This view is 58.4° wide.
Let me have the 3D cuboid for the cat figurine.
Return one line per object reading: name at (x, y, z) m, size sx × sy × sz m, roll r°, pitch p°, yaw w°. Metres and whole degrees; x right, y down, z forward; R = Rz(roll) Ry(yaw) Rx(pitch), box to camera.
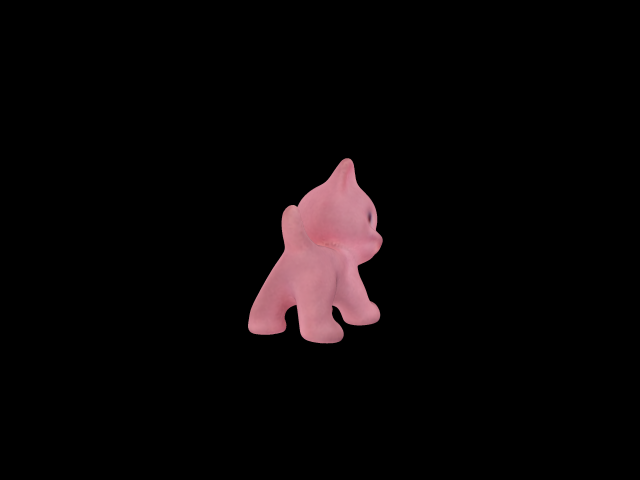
cat figurine at (0.004, 0.001, 0.400) m, size 0.067 × 0.118 × 0.128 m, roll 1°, pitch 4°, yaw 24°
